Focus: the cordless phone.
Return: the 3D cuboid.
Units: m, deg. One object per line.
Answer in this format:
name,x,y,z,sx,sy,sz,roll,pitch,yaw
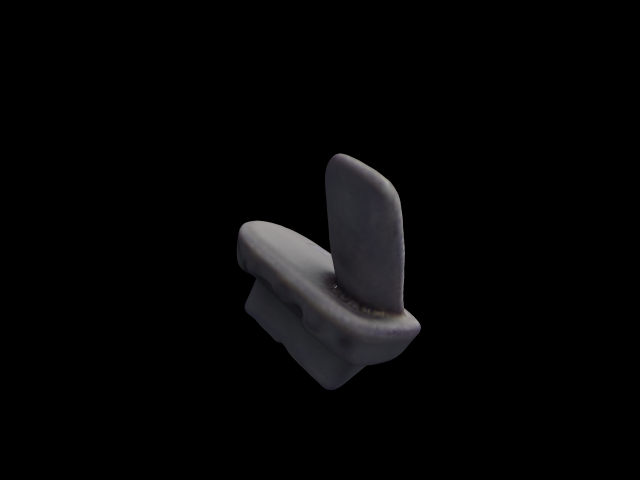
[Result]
cordless phone,0.004,0.001,0.400,0.147,0.185,0.094,33,54,29
